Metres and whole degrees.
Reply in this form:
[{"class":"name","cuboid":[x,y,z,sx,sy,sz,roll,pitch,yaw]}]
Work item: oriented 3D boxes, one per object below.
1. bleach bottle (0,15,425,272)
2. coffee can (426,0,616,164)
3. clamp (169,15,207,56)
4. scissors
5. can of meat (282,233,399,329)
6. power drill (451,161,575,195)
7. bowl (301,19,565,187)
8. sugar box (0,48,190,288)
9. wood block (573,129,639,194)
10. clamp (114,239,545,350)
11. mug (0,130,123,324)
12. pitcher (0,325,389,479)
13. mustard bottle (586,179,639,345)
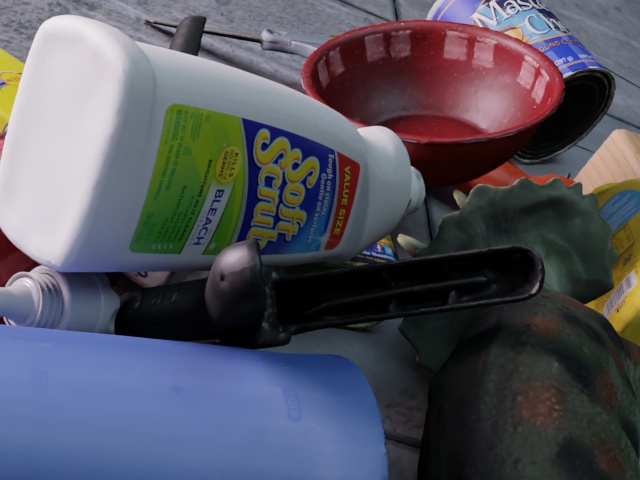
[{"class":"bleach bottle","cuboid":[-0.027,-0.036,0.512,0.068,0.103,0.250,31,19,35]},{"class":"coffee can","cuboid":[0.165,-0.149,0.901,0.102,0.103,0.140,-3,48,-39]},{"class":"clamp","cuboid":[-0.079,-0.083,0.696,0.120,0.039,0.171,32,41,7]},{"class":"scissors","cuboid":[-0.022,-0.137,0.769,0.201,0.016,0.096,2,25,-14]},{"class":"can of meat","cuboid":[-0.004,0.001,0.634,0.102,0.058,0.084,11,42,-25]},{"class":"power drill","cuboid":[0.087,-0.045,0.756,0.187,0.057,0.184,33,35,3]},{"class":"bowl","cuboid":[0.069,-0.081,0.670,0.162,0.055,0.162,0,36,0]},{"class":"sugar box","cuboid":[-0.136,-0.043,0.580,0.176,0.048,0.093,31,17,2]},{"class":"wood block","cuboid":[0.262,0.024,0.776,0.090,0.090,0.206,13,39,-27]},{"class":"clamp","cuboid":[-0.018,0.029,0.473,0.164,0.210,0.036,1,79,-35]},{"class":"mug","cuboid":[-0.160,0.001,0.498,0.117,0.093,0.081,23,36,21]},{"class":"pitcher","cuboid":[-0.103,0.097,0.382,0.242,0.149,0.145,11,71,-22]},{"class":"mustard bottle","cuboid":[0.204,0.014,0.693,0.058,0.096,0.191,24,28,-11]}]
